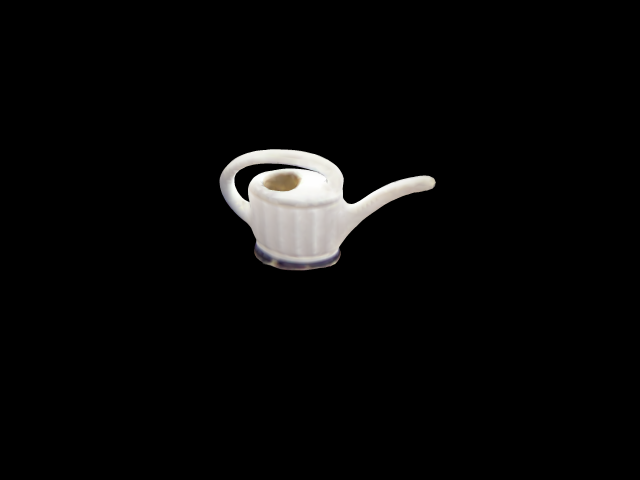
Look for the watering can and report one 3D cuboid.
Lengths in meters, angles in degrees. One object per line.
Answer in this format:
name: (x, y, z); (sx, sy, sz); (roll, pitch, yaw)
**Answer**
watering can: (0.003, -0.043, 0.850); (0.348, 0.219, 0.106); (8, 41, 10)
